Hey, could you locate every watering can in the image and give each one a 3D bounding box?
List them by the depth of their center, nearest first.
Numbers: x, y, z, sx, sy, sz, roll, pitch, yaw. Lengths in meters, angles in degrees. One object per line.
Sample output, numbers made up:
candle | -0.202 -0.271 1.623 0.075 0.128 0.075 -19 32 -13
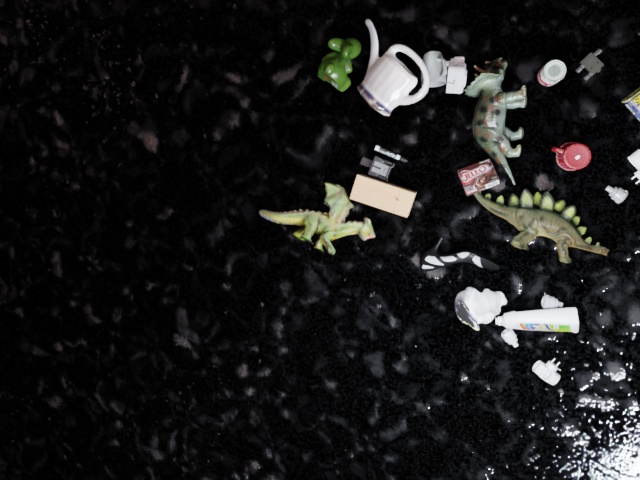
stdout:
watering can | 0.211 -0.565 1.724 0.221 0.104 0.352 -47 67 20

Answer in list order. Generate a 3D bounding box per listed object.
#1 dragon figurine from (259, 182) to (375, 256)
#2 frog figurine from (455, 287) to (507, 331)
dragon figurine | 0.006 -0.093 1.843 0.411 0.121 0.244 30 86 7
frog figurine | 0.541 0.215 1.743 0.161 0.120 0.138 -32 79 -20
